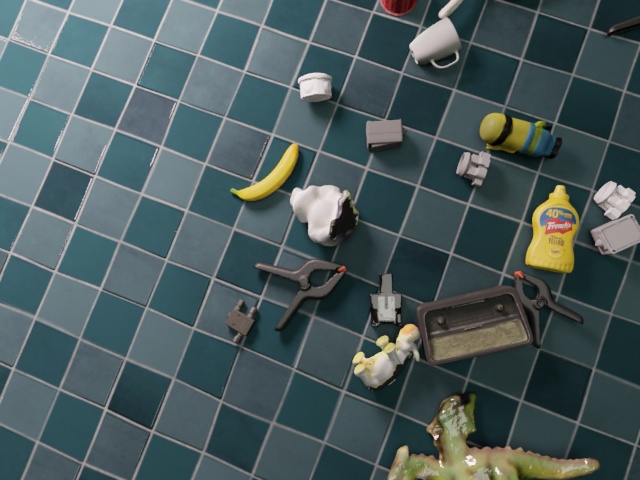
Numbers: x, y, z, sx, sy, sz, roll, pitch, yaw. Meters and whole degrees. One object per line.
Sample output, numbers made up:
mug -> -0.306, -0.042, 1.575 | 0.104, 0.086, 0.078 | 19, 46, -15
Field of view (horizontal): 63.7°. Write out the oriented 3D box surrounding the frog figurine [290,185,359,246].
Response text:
frog figurine -> 0.004, -0.060, 1.188 | 0.160, 0.122, 0.137 | 13, 94, 42

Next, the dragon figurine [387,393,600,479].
dragon figurine -> 0.341, 0.446, 1.087 | 0.410, 0.121, 0.246 | -24, 74, 0

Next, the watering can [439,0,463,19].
watering can -> 0.404, -0.674, 1.216 | 0.347, 0.103, 0.226 | -24, 81, 0
